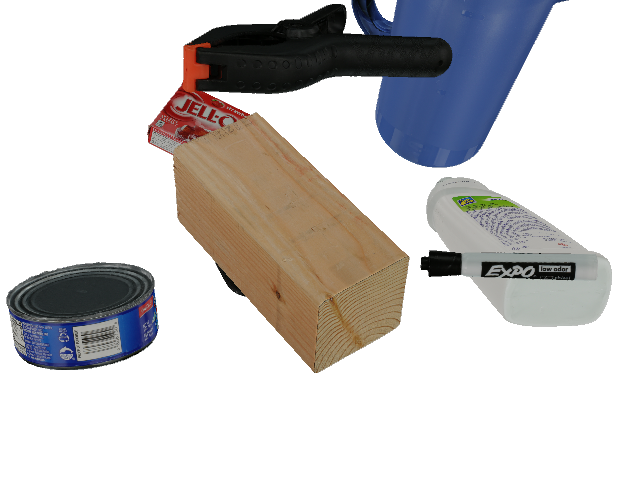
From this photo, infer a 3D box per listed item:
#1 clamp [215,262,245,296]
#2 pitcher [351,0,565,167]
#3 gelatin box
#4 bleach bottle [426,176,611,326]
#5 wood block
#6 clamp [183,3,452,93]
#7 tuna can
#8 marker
[{"bbox_3d":[-0.041,0.049,1.175,0.210,0.036,0.164,17,31,25],"label":"clamp"},{"bbox_3d":[0.110,-0.180,0.923,0.144,0.149,0.243,-15,-31,-19],"label":"pitcher"},{"bbox_3d":[-0.116,-0.109,1.056,0.089,0.073,0.030,27,-40,3],"label":"gelatin box"},{"bbox_3d":[0.169,-0.005,1.005,0.102,0.068,0.251,-1,23,-14],"label":"bleach bottle"},{"bbox_3d":[-0.030,-0.002,0.885,0.090,0.091,0.206,-27,54,-25],"label":"wood block"},{"bbox_3d":[-0.016,-0.123,0.677,0.171,0.039,0.120,-8,22,-28],"label":"clamp"},{"bbox_3d":[-0.139,0.044,0.630,0.086,0.034,0.086,-3,20,1],"label":"tuna can"},{"bbox_3d":[0.131,0.017,0.744,0.121,0.020,0.020,1,0,6],"label":"marker"}]
